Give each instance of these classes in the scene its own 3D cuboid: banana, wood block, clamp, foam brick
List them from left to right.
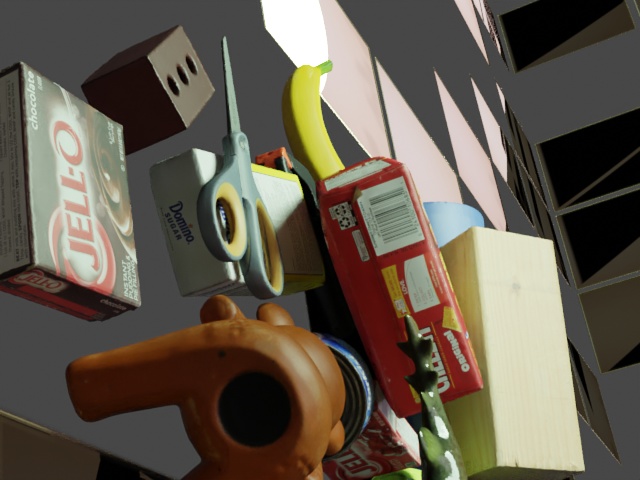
[{"bbox_3d":[-0.109,-0.097,0.686,0.053,0.051,0.078,63,19,-21],"label":"foam brick"},{"bbox_3d":[-0.006,0.001,0.918,0.171,0.039,0.120,54,19,-35],"label":"clamp"},{"bbox_3d":[0.003,-0.094,1.002,0.037,0.069,0.198,120,-38,-59],"label":"banana"},{"bbox_3d":[0.154,0.104,0.923,0.090,0.090,0.206,10,64,-25],"label":"wood block"}]

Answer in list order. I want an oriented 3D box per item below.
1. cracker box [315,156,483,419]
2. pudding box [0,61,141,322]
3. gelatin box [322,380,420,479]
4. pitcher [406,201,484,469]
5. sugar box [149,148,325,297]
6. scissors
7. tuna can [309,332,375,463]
[{"bbox_3d":[0.052,0.025,0.809,0.213,0.072,0.164,-100,170,-84],"label":"cracker box"},{"bbox_3d":[-0.135,-0.022,0.550,0.090,0.039,0.113,35,40,-62],"label":"pudding box"},{"bbox_3d":[0.027,0.148,0.803,0.030,0.073,0.089,-90,155,-43],"label":"gelatin box"},{"bbox_3d":[0.106,0.090,1.027,0.145,0.149,0.243,120,-33,-59],"label":"pitcher"},{"bbox_3d":[-0.055,-0.007,0.768,0.176,0.048,0.093,6,66,-67],"label":"sugar box"},{"bbox_3d":[-0.063,-0.058,0.703,0.096,0.016,0.202,19,53,-65],"label":"scissors"},{"bbox_3d":[-0.006,0.106,0.727,0.033,0.086,0.086,-19,90,-74],"label":"tuna can"}]
